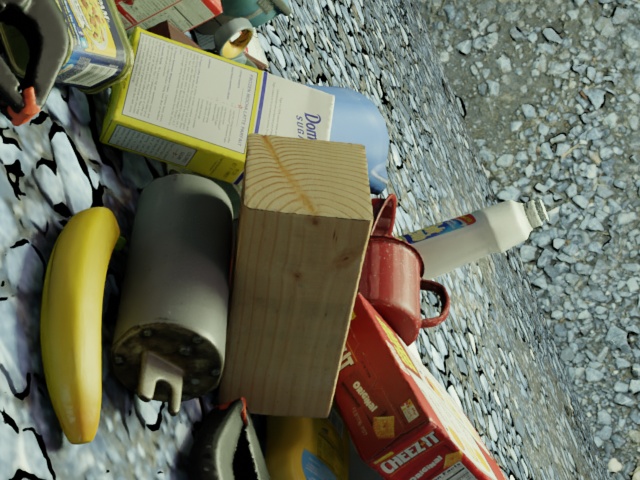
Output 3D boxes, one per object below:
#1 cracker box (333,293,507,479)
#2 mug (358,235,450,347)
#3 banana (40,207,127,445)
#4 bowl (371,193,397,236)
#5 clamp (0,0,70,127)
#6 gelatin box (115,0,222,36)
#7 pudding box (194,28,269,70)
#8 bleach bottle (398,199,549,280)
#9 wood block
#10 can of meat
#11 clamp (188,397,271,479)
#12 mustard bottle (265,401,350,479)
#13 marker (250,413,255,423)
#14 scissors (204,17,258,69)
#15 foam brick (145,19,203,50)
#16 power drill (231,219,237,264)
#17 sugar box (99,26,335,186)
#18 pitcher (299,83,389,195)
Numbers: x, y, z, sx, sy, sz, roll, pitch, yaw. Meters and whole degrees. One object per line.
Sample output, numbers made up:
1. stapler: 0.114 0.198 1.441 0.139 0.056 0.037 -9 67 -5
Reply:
1. cracker box: 0.086 0.170 0.941 0.213 0.072 0.164 48 8 -40
2. mug: 0.065 0.057 1.010 0.093 0.117 0.081 103 -7 -45
3. banana: -0.149 0.037 0.684 0.069 0.037 0.198 56 20 -34
4. bowl: 0.034 0.019 1.167 0.162 0.055 0.162 18 90 -79
5. clamp: -0.200 -0.163 0.696 0.039 0.120 0.171 -13 -84 63
6. gelatin box: -0.141 -0.207 0.923 0.073 0.089 0.030 41 29 -56
7. pudding box: -0.103 -0.232 1.162 0.090 0.039 0.113 70 15 10
8. bleach bottle: 0.148 0.008 1.271 0.068 0.251 0.102 65 17 -9
9. wood block: -0.023 0.033 0.811 0.091 0.090 0.206 -91 -171 -50
10. can of meat: -0.190 -0.161 0.771 0.102 0.057 0.083 69 19 4
11. clamp: -0.056 0.212 0.757 0.164 0.036 0.210 55 21 -38
12. mustard bottle: -0.011 0.201 0.873 0.096 0.058 0.191 57 20 -32
13. marker: -0.058 0.127 0.885 0.020 0.020 0.121 62 18 -20
14. scissors: -0.101 -0.174 1.081 0.016 0.096 0.202 54 -8 4
15. foam brick: -0.132 -0.147 0.942 0.078 0.051 0.053 32 39 -63
16. power drill: -0.028 0.068 0.995 0.184 0.057 0.187 -95 158 -44
17. sugar box: -0.079 -0.097 0.854 0.176 0.048 0.093 19 61 -20
18. pitcher: -0.033 -0.107 1.099 0.242 0.149 0.145 -7 90 -69
